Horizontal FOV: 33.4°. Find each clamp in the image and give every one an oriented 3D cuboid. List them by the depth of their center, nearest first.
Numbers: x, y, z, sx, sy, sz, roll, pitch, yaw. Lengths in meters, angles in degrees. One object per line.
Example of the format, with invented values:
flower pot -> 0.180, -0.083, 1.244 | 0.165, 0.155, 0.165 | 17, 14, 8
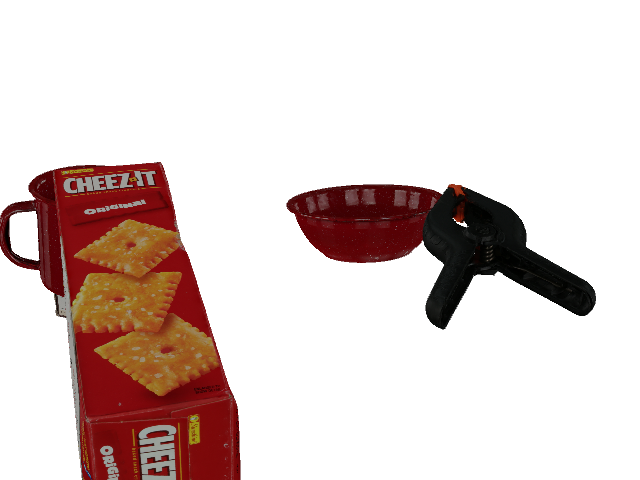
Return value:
clamp -> 0.133, 0.010, 0.799 | 0.120, 0.039, 0.171 | 5, 34, -4

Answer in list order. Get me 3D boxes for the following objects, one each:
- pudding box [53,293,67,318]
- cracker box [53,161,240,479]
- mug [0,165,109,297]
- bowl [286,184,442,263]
pudding box -> -0.212, 0.057, 1.135 | 0.114, 0.039, 0.090 | 5, 18, 20
cracker box -> -0.094, 0.079, 0.567 | 0.072, 0.164, 0.214 | -7, 34, -13
mug -> -0.189, -0.005, 0.826 | 0.117, 0.081, 0.093 | -4, 24, -18
bowl -> 0.047, -0.015, 1.084 | 0.162, 0.055, 0.162 | -3, 14, 1
